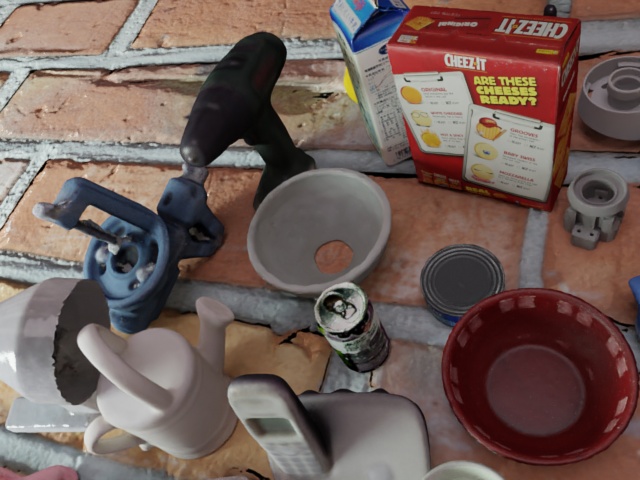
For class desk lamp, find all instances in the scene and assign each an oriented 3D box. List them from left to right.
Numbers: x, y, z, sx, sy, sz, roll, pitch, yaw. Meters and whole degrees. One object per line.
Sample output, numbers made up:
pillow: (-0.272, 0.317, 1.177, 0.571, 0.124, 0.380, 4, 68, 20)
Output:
desk lamp: (-0.291, 0.124, 0.587, 0.203, 0.214, 0.118, -7, 55, 15)

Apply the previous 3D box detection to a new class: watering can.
watering can: (-0.155, 0.129, 0.549, 0.100, 0.194, 0.173, 14, 63, 27)

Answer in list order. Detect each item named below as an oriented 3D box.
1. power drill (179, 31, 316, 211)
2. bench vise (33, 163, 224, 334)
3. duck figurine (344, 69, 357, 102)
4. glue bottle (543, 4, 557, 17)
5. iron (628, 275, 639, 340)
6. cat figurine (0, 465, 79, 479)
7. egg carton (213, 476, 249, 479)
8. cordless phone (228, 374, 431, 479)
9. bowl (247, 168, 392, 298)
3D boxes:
power drill: (-0.076, -0.124, 0.685, 0.075, 0.209, 0.229, 0, 57, 20)
bench vise: (-0.218, -0.021, 0.656, 0.121, 0.220, 0.207, 2, 58, 21)
duck figurine: (0.064, -0.246, 0.796, 0.077, 0.086, 0.104, -23, 53, 3)
glue bottle: (0.251, -0.183, 0.633, 0.037, 0.173, 0.078, -6, 56, 16)
iron: (0.346, 0.102, 0.426, 0.118, 0.142, 0.258, -20, 53, 6)
cat figurine: (-0.278, 0.269, 0.544, 0.067, 0.118, 0.127, -39, 54, -9)
egg carton: (-0.123, 0.276, 0.516, 0.150, 0.070, 0.107, -13, 54, 11)
cordless phone: (0.011, 0.160, 0.476, 0.147, 0.185, 0.094, -9, 55, 14)
bowl: (0.006, 0.002, 0.654, 0.167, 0.075, 0.167, -9, 55, 13)
